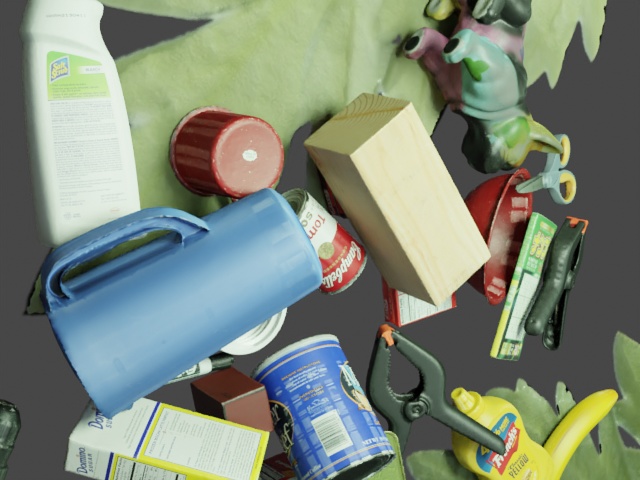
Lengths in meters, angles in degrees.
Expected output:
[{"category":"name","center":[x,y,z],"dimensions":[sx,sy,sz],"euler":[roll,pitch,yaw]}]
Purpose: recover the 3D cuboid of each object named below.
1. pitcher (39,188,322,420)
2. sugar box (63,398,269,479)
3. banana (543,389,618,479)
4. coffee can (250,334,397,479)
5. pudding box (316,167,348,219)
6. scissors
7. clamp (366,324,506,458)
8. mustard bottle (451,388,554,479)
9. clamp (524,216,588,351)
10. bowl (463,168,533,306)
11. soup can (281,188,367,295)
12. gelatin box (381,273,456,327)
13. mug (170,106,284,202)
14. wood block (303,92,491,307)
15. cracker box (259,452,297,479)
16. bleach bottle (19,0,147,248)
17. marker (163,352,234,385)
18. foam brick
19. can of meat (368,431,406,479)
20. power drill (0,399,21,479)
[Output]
[{"category":"pitcher","center":[-0.127,0.044,0.979],"dimensions":[0.242,0.149,0.145],"euler":[-29,81,-9]},{"category":"sugar box","center":[-0.143,0.200,1.011],"dimensions":[0.176,0.093,0.048],"euler":[14,116,2]},{"category":"banana","center":[0.328,0.270,1.408],"dimensions":[0.197,0.037,0.069],"euler":[-55,140,-10]},{"category":"coffee can","center":[0.002,0.183,1.103],"dimensions":[0.102,0.103,0.140],"euler":[-14,64,-30]},{"category":"pudding box","center":[0.051,-0.086,1.162],"dimensions":[0.113,0.039,0.090],"euler":[-26,114,-23]},{"category":"scissors","center":[0.268,-0.089,1.266],"dimensions":[0.201,0.016,0.096],"euler":[12,78,-59]},{"category":"clamp","center":[0.102,0.200,1.234],"dimensions":[0.164,0.036,0.210],"euler":[-29,104,-1]},{"category":"mustard bottle","center":[0.214,0.250,1.316],"dimensions":[0.096,0.058,0.191],"euler":[-46,119,-17]},{"category":"clamp","center":[0.293,0.053,1.323],"dimensions":[0.120,0.039,0.171],"euler":[14,88,-68]},{"category":"bowl","center":[0.195,-0.009,1.234],"dimensions":[0.161,0.055,0.162],"euler":[-41,138,-51]},{"category":"soup can","center":[-0.007,0.001,1.123],"dimensions":[0.102,0.069,0.068],"euler":[44,75,-30]},{"category":"gelatin box","center":[0.113,0.052,1.232],"dimensions":[0.089,0.030,0.073],"euler":[-16,109,-29]},{"category":"mug","center":[-0.085,-0.073,1.051],"dimensions":[0.093,0.082,0.117],"euler":[-29,113,-25]},{"category":"wood block","center":[0.084,-0.042,1.114],"dimensions":[0.090,0.091,0.206],"euler":[-42,121,-17]},{"category":"cracker box","center":[-0.072,0.332,1.141],"dimensions":[0.213,0.072,0.164],"euler":[-18,108,-29]},{"category":"bleach bottle","center":[-0.217,-0.123,0.971],"dimensions":[0.102,0.068,0.251],"euler":[-8,101,-31]},{"category":"marker","center":[-0.143,0.134,1.090],"dimensions":[0.120,0.020,0.020],"euler":[-11,105,-30]},{"category":"foam brick","center":[-0.091,0.171,1.096],"dimensions":[0.052,0.078,0.051],"euler":[-19,109,-26]},{"category":"can of meat","center":[0.046,0.252,1.194],"dimensions":[0.057,0.084,0.102],"euler":[-22,110,-28]},{"category":"power drill","center":[-0.271,0.257,1.011],"dimensions":[0.187,0.057,0.184],"euler":[25,89,-30]}]
